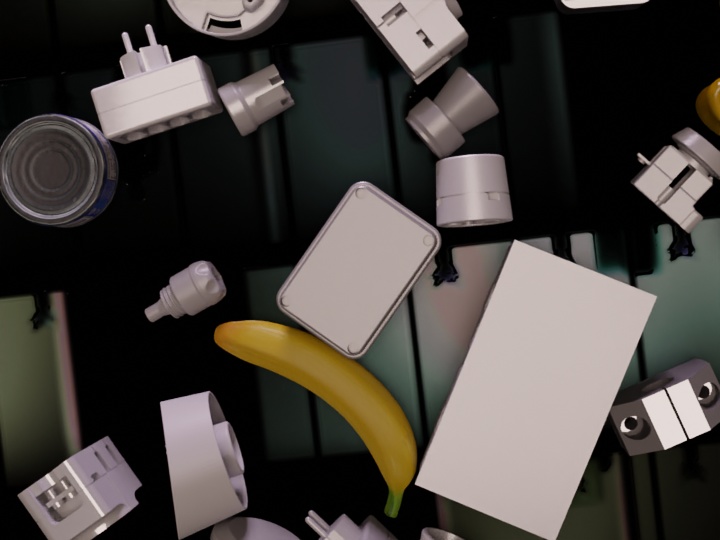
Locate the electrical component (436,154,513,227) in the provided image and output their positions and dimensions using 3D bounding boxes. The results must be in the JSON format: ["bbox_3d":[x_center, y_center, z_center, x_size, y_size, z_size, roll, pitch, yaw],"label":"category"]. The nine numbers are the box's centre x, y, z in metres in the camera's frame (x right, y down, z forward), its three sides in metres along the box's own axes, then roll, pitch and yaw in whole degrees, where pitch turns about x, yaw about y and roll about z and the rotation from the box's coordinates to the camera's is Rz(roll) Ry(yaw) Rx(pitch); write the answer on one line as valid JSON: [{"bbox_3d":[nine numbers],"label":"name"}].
[{"bbox_3d":[0.082,-0.057,0.783,0.055,0.055,0.047,-4,88,4],"label":"electrical component"}]

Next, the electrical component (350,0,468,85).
[{"bbox_3d":[0.036,-0.190,0.784,0.056,0.050,0.089,-38,89,4],"label":"electrical component"}]

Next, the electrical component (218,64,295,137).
[{"bbox_3d":[-0.077,-0.127,0.801,0.046,0.040,0.040,-28,89,-1],"label":"electrical component"}]

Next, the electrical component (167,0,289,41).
[{"bbox_3d":[-0.096,-0.218,0.786,0.099,0.064,0.099,0,92,4],"label":"electrical component"}]

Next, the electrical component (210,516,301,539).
[{"bbox_3d":[-0.077,0.219,0.790,0.080,0.080,0.051,22,98,3],"label":"electrical component"}]

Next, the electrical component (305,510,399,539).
[{"bbox_3d":[-0.011,0.204,0.782,0.076,0.083,0.047,43,94,2],"label":"electrical component"}]

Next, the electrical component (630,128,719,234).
[{"bbox_3d":[0.232,-0.069,0.776,0.066,0.048,0.055,42,101,3],"label":"electrical component"}]

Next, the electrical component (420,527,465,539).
[{"bbox_3d":[0.057,0.225,0.797,0.045,0.045,0.055,21,94,3],"label":"electrical component"}]

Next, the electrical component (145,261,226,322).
[{"bbox_3d":[-0.134,0.020,0.811,0.061,0.035,0.035,-30,89,7],"label":"electrical component"}]

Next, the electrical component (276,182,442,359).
[{"bbox_3d":[0.000,0.000,0.789,0.078,0.057,0.113,35,94,3],"label":"electrical component"}]

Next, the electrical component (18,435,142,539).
[{"bbox_3d":[-0.202,0.165,0.792,0.050,0.089,0.055,-36,89,4],"label":"electrical component"}]

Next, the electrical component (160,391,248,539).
[{"bbox_3d":[-0.120,0.140,0.784,0.064,0.099,0.099,-18,90,-2],"label":"electrical component"}]

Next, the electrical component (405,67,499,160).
[{"bbox_3d":[0.067,-0.114,0.787,0.055,0.045,0.045,-41,88,5],"label":"electrical component"}]

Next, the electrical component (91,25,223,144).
[{"bbox_3d":[-0.156,-0.144,0.802,0.083,0.047,0.075,-17,90,4],"label":"electrical component"}]

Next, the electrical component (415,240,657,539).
[{"bbox_3d":[0.124,0.084,0.780,0.105,0.060,0.186,22,93,3],"label":"electrical component"}]
